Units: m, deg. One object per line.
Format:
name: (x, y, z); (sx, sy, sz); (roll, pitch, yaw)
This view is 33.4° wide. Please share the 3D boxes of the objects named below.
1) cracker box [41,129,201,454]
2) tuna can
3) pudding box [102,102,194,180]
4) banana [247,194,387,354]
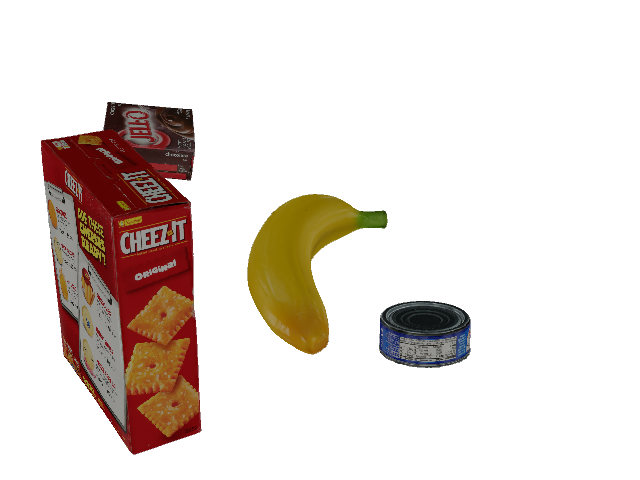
cracker box: (-0.160, 0.038, 0.868); (0.072, 0.214, 0.164); (-14, 32, -28)
tuna can: (0.097, 0.086, 0.994); (0.086, 0.034, 0.086); (-1, 17, 0)
pudding box: (-0.174, -0.101, 1.079); (0.090, 0.039, 0.113); (5, 25, -11)
banana: (-0.009, 0.009, 0.645); (0.070, 0.037, 0.197); (4, 24, 13)
